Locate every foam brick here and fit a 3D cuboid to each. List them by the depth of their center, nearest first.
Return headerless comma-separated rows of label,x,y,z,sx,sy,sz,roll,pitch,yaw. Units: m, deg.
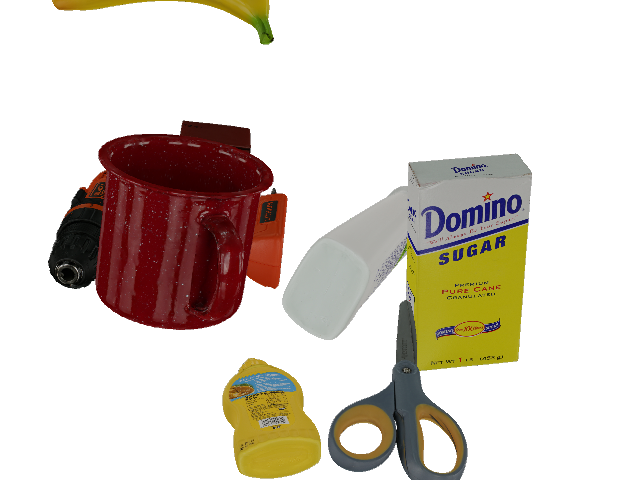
foam brick,-0.117,-0.094,1.165,0.078,0.051,0.053,6,30,-6

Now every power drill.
power drill,-0.124,-0.005,0.904,0.187,0.057,0.184,8,26,-1

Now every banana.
banana,-0.123,-0.206,0.876,0.198,0.069,0.037,11,-41,16

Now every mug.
mug,-0.071,0.000,0.569,0.093,0.081,0.117,-4,26,-33

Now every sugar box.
sugar box,0.118,0.020,0.871,0.093,0.176,0.048,-6,30,-6

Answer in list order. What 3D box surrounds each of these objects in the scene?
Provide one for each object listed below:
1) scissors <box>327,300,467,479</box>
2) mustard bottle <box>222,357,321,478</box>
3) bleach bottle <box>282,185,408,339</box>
scissors,0.041,0.098,0.726,0.096,0.016,0.202,-1,30,-12
mustard bottle,-0.065,0.197,1.255,0.096,0.058,0.192,-9,29,-10
bleach bottle,0.055,0.007,1.076,0.068,0.103,0.250,35,28,10
